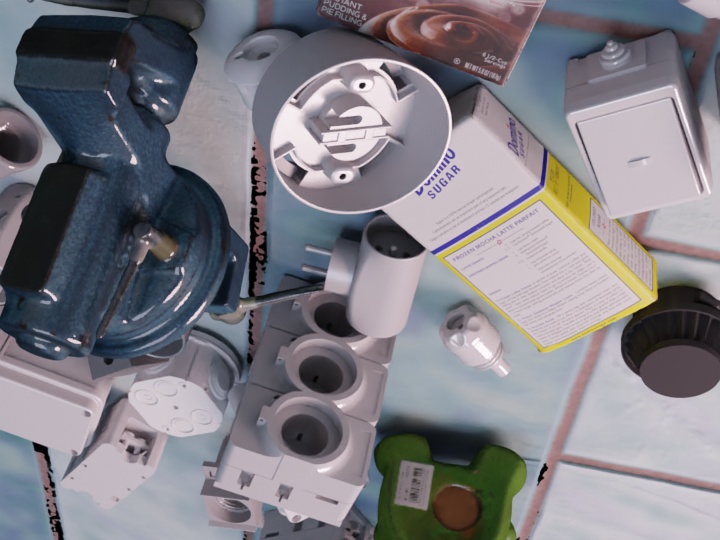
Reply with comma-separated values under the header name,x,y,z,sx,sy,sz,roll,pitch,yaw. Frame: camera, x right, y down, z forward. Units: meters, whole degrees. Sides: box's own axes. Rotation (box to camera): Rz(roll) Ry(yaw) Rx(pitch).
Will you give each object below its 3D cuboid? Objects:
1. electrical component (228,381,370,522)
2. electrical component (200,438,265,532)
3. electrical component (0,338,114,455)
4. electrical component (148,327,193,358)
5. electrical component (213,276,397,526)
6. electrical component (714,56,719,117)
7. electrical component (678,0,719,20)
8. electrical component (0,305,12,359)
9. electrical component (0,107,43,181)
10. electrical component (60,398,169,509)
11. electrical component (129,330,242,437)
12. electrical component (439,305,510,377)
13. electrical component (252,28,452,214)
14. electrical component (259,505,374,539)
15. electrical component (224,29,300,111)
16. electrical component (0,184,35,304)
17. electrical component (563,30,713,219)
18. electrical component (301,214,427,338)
name,x,y,z,sx,sy,sz,roll,pitch,yaw
electrical component,-0.045,0.130,0.825,0.078,0.057,0.113,-25,130,-8
electrical component,-0.102,0.178,0.902,0.042,0.063,0.081,5,134,9
electrical component,-0.259,0.092,0.861,0.113,0.057,0.078,22,134,-8
electrical component,-0.135,0.006,0.734,0.043,0.077,0.079,-4,132,18
electrical component,-0.032,0.083,0.732,0.089,0.150,0.061,19,136,-5
electrical component,0.221,-0.073,0.560,0.062,0.096,0.061,-7,131,19
electrical component,0.165,-0.154,0.531,0.055,0.045,0.045,24,134,-11
electrical component,-0.300,0.045,0.781,0.063,0.121,0.078,-18,127,31
electrical component,-0.246,-0.074,0.710,0.065,0.044,0.044,-24,124,37
electrical component,-0.204,0.152,0.907,0.050,0.055,0.089,34,131,-19
electrical component,-0.136,0.087,0.831,0.080,0.051,0.080,7,134,7
electrical component,0.085,0.054,0.759,0.035,0.035,0.061,-25,126,32
electrical component,-0.008,-0.082,0.597,0.099,0.064,0.099,-19,136,-20
electrical component,-0.018,0.281,0.982,0.089,0.061,0.150,-18,127,28
electrical component,-0.048,-0.106,0.631,0.048,0.048,0.062,-4,139,17
electrical component,-0.256,-0.014,0.745,0.079,0.077,0.043,-17,127,28
electrical component,0.152,-0.081,0.593,0.062,0.061,0.096,-13,129,24
electrical component,0.000,0.000,0.720,0.079,0.044,0.077,14,135,1
